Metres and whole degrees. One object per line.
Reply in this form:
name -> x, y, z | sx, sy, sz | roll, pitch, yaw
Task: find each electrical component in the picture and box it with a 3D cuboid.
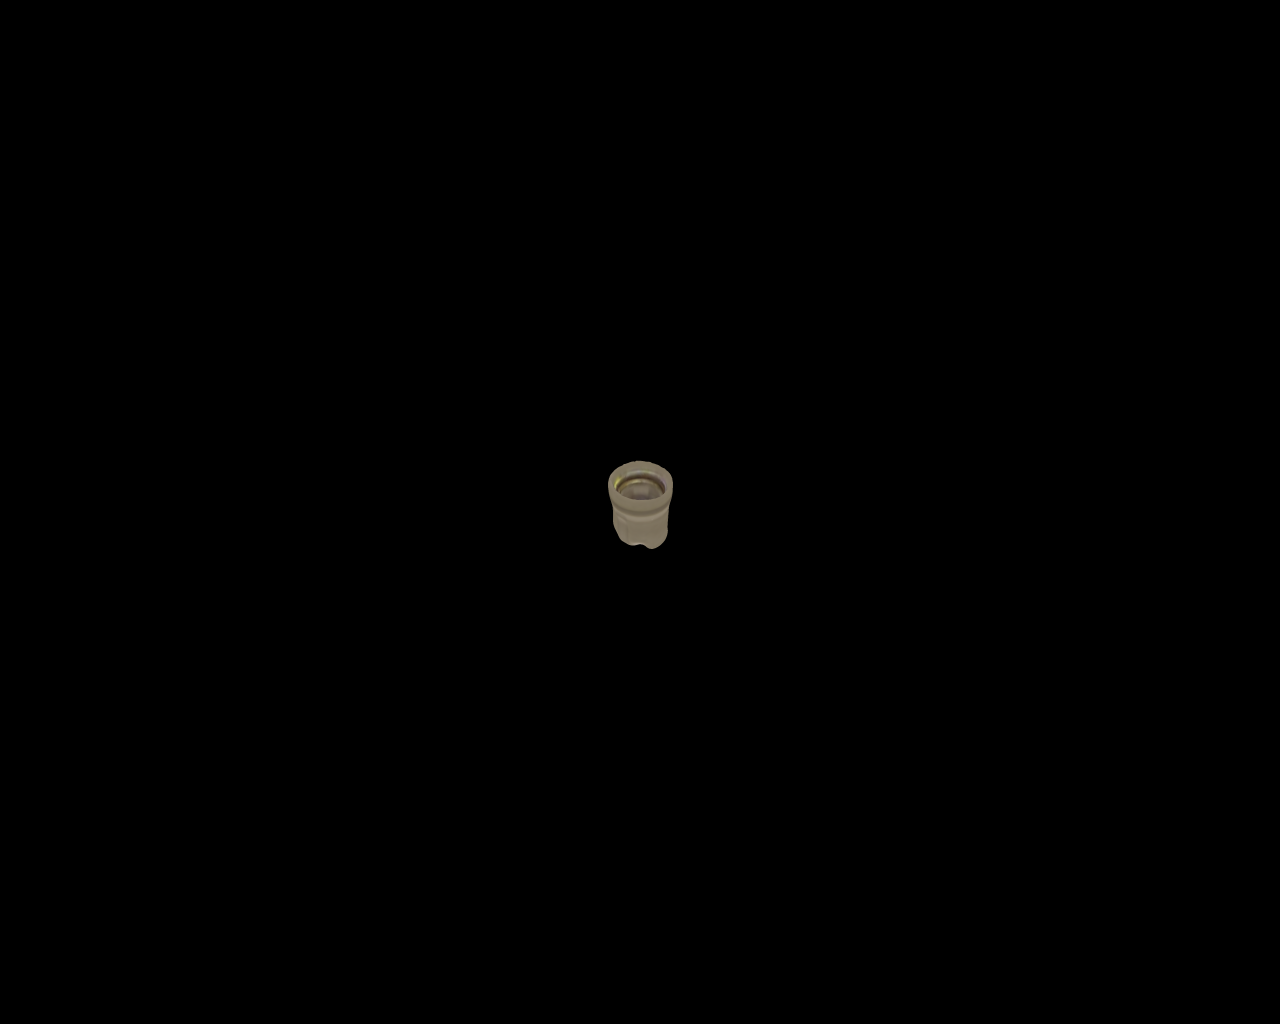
electrical component -> 0.001, -0.003, 0.650 | 0.040, 0.046, 0.040 | 0, 42, 0
